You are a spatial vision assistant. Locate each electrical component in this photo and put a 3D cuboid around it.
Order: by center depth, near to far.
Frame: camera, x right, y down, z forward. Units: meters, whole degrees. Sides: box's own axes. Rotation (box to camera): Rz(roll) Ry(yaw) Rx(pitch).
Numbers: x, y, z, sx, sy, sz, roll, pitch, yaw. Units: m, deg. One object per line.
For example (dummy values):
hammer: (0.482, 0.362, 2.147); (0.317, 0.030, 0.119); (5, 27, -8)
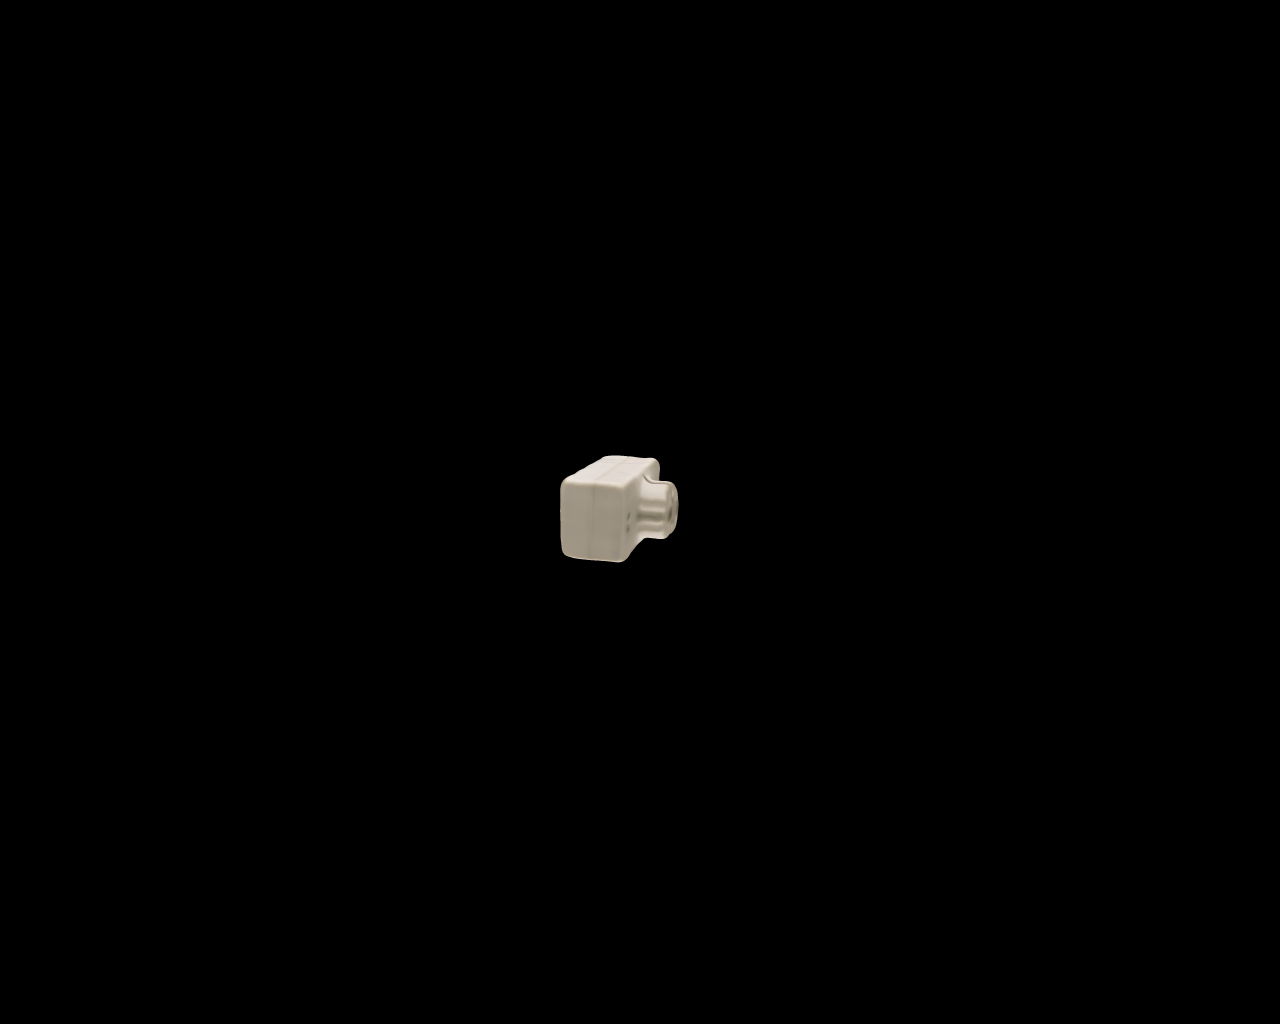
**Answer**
electrical component: (0.001, -0.003, 0.650); (0.076, 0.047, 0.083); (4, 15, 15)
